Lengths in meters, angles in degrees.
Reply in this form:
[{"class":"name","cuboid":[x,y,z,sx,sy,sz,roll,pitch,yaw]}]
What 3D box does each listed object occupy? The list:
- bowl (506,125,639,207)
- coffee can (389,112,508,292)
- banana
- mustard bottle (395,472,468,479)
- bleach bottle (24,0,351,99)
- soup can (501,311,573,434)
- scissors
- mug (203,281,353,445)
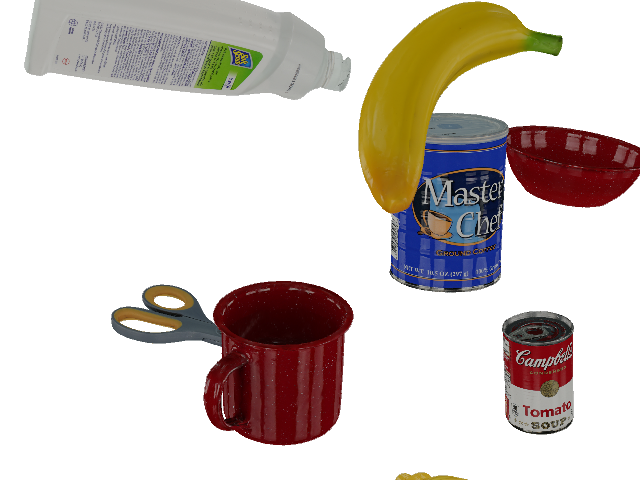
[{"class":"bowl","cuboid":[0.268,-0.076,1.145,0.162,0.055,0.162,6,21,-2]},{"class":"coffee can","cuboid":[0.114,-0.036,0.961,0.103,0.140,0.103,0,18,0]},{"class":"banana","cuboid":[0.066,-0.087,0.588,0.070,0.037,0.197,27,49,22]},{"class":"mustard bottle","cuboid":[0.125,0.249,0.902,0.096,0.058,0.192,-18,27,-28]},{"class":"bleach bottle","cuboid":[-0.101,-0.154,0.849,0.250,0.068,0.103,11,-31,-16]},{"class":"soup can","cuboid":[0.214,0.130,1.047,0.068,0.102,0.068,-5,21,2]},{"class":"scissors","cuboid":[-0.097,0.080,1.021,0.202,0.016,0.096,8,30,2]},{"class":"mug","cuboid":[-0.033,0.088,0.715,0.093,0.081,0.117,19,30,33]}]
